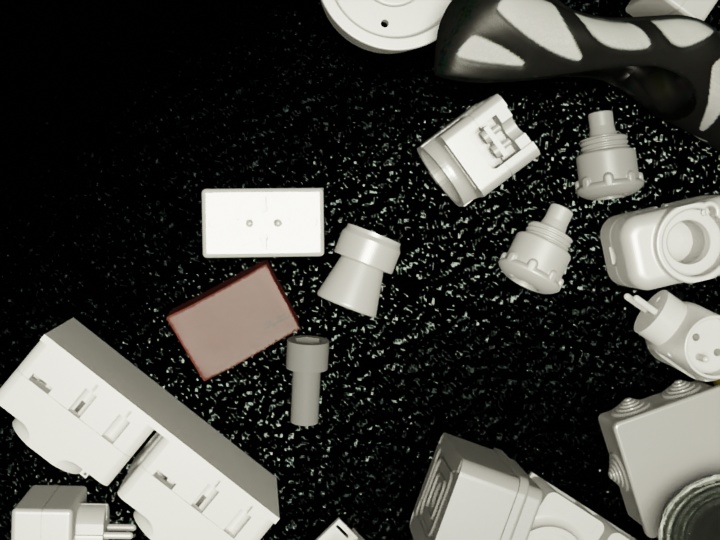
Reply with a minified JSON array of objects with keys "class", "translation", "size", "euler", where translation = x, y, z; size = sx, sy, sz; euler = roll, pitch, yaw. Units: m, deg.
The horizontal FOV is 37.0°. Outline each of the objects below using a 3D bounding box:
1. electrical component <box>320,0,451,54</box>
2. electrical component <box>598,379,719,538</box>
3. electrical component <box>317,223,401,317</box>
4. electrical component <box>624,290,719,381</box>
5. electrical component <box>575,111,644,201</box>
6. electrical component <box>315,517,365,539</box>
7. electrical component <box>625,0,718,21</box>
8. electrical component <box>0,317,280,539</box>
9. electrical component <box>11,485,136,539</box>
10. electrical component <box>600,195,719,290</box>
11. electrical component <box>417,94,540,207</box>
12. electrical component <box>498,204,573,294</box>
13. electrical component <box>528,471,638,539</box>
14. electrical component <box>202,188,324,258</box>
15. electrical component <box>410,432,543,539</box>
[{"class":"electrical component","translation":[0.021,-0.201,0.742],"size":[0.108,0.060,0.108],"euler":[0,93,-5]},{"class":"electrical component","translation":[0.230,0.135,0.786],"size":[0.100,0.048,0.099],"euler":[-19,95,-5]},{"class":"electrical component","translation":[0.000,0.000,0.758],"size":[0.045,0.045,0.055],"euler":[22,90,-6]},{"class":"electrical component","translation":[0.223,0.040,0.766],"size":[0.079,0.077,0.043],"euler":[35,89,-6]},{"class":"electrical component","translation":[0.177,-0.082,0.773],"size":[0.048,0.048,0.062],"euler":[-6,86,-5]},{"class":"electrical component","translation":[-0.030,0.248,0.759],"size":[0.121,0.063,0.078],"euler":[-44,96,-2]},{"class":"electrical component","translation":[0.210,-0.207,0.758],"size":[0.077,0.066,0.047],"euler":[34,89,-6]},{"class":"electrical component","translation":[-0.146,0.118,0.720],"size":[0.186,0.105,0.060],"euler":[39,89,-6]},{"class":"electrical component","translation":[-0.193,0.179,0.738],"size":[0.077,0.066,0.047],"euler":[2,93,-6]},{"class":"electrical component","translation":[0.230,-0.020,0.773],"size":[0.095,0.059,0.053],"euler":[-13,94,-5]},{"class":"electrical component","translation":[0.077,-0.080,0.739],"size":[0.056,0.089,0.050],"euler":[-37,96,-3]},{"class":"electrical component","translation":[0.132,-0.017,0.772],"size":[0.048,0.048,0.062],"euler":[28,83,-6]},{"class":"electrical component","translation":[0.123,0.258,0.776],"size":[0.105,0.060,0.186],"euler":[33,89,-6]},{"class":"electrical component","translation":[-0.066,-0.032,0.734],"size":[0.083,0.076,0.047],"euler":[-1,93,-6]},{"class":"electrical component","translation":[0.078,0.164,0.741],"size":[0.057,0.113,0.078],"euler":[20,91,-3]}]
